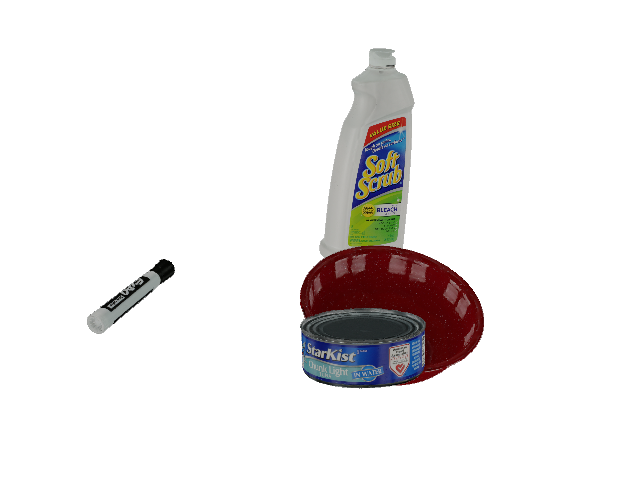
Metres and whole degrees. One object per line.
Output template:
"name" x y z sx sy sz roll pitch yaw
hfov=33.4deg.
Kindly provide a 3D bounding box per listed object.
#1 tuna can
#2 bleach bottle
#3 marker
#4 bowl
"tuna can" 0.029 0.073 0.731 0.086 0.034 0.086 -1 11 0
"bleach bottle" 0.057 -0.099 1.261 0.102 0.251 0.068 -4 20 -20
"marker" -0.169 0.048 0.970 0.020 0.020 0.121 0 24 28
"bowl" 0.060 0.075 0.941 0.162 0.055 0.162 5 39 -4
